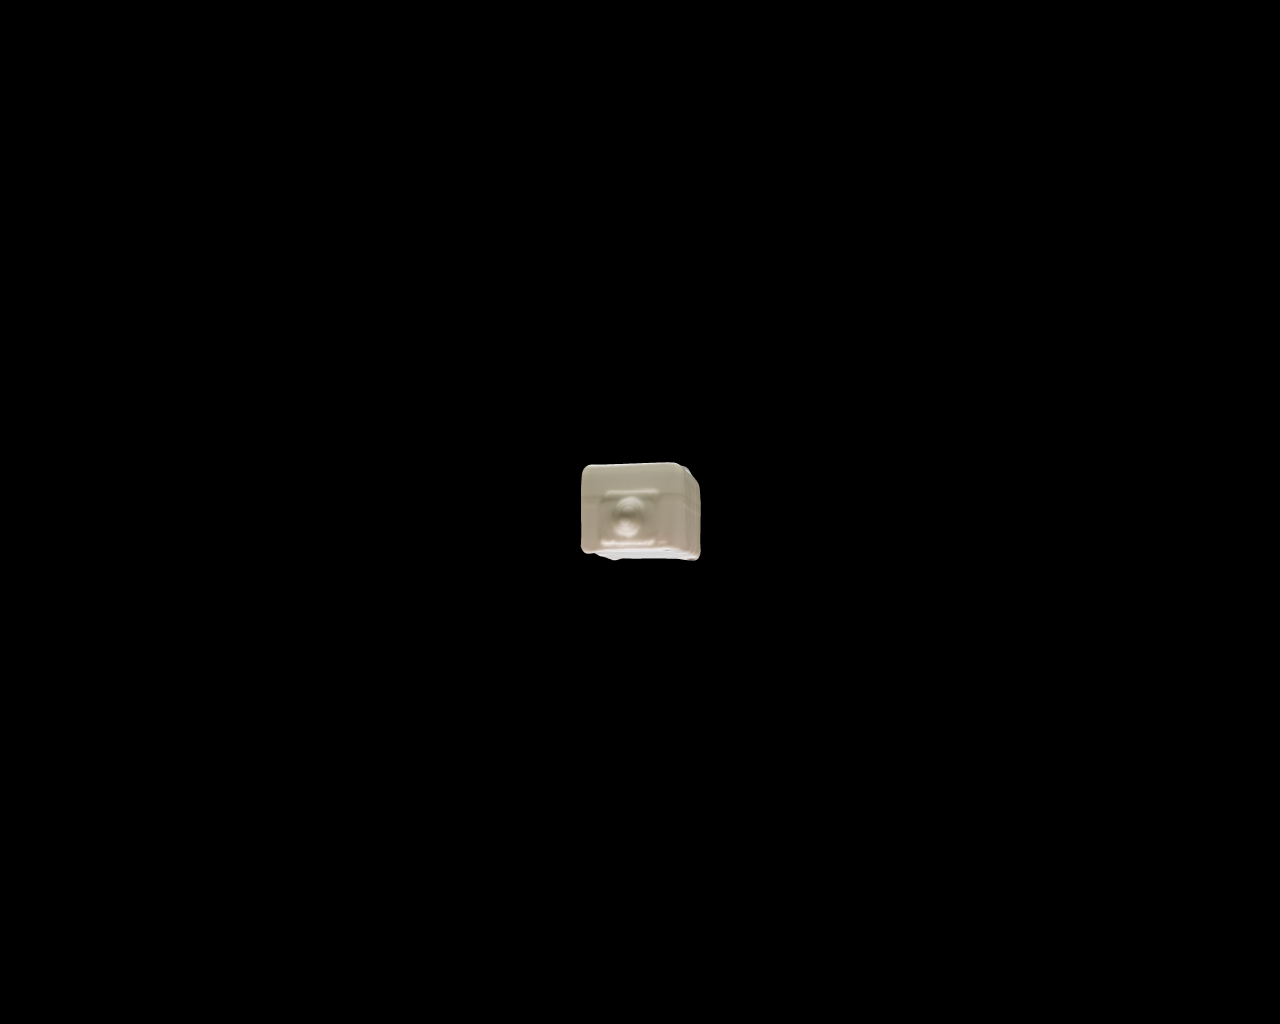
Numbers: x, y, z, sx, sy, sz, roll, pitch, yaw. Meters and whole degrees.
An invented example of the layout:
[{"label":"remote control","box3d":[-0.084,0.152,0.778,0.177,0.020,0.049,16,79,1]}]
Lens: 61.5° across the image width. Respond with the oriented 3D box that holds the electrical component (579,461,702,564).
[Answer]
[{"label":"electrical component","box3d":[0.001,-0.003,0.650,0.062,0.061,0.096,-1,-7,11]}]
